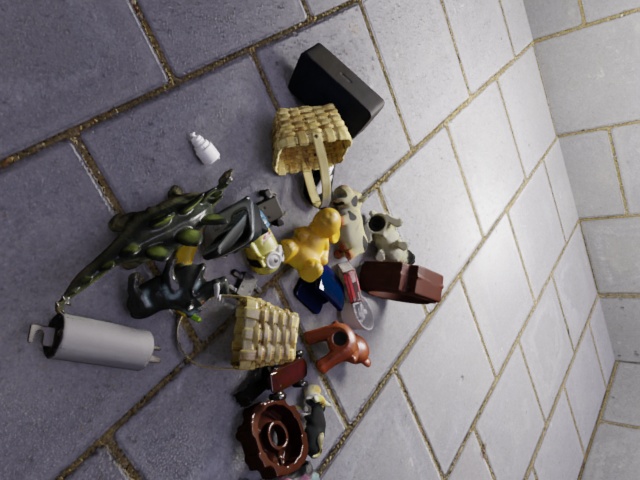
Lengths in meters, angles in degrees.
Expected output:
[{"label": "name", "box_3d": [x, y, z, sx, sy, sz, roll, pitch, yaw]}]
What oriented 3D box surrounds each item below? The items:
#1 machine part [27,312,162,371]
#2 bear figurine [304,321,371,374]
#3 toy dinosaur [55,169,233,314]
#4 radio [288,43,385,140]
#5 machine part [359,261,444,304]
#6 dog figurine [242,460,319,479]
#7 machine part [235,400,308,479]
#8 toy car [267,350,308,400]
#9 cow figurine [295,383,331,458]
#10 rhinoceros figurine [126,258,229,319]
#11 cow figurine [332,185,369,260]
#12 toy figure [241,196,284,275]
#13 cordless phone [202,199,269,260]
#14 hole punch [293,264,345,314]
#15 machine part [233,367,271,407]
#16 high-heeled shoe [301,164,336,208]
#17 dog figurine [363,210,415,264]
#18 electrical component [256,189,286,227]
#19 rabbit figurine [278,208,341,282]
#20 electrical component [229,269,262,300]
[{"label": "machine part", "box_3d": [-0.385, 0.180, 0.943, 0.243, 0.079, 0.079, 24, 70, -42]}, {"label": "bear figurine", "box_3d": [0.055, 0.283, 1.396, 0.120, 0.132, 0.195, 65, 2, 26]}, {"label": "toy dinosaur", "box_3d": [-0.296, -0.014, 0.966, 0.471, 0.199, 0.105, -47, 117, -40]}, {"label": "radio", "box_3d": [0.035, -0.360, 1.335, 0.229, 0.131, 0.073, 44, 53, 3]}, {"label": "machine part", "box_3d": [0.226, 0.122, 1.506, 0.201, 0.201, 0.087, 20, 75, -45]}, {"label": "dog figurine", "box_3d": [-0.079, 0.603, 1.217, 0.219, 0.109, 0.191, 20, 74, -48]}, {"label": "machine part", "box_3d": [-0.104, 0.439, 1.198, 0.179, 0.056, 0.179, 33, 40, -33]}, {"label": "toy car", "box_3d": [-0.080, 0.308, 1.236, 0.202, 0.053, 0.089, 3, 81, -70]}, {"label": "cow figurine", "box_3d": [-0.018, 0.434, 1.299, 0.068, 0.098, 0.167, 28, 67, -36]}, {"label": "rhinoceros figurine", "box_3d": [-0.269, 0.094, 1.013, 0.190, 0.073, 0.112, -13, 76, -13]}, {"label": "cow figurine", "box_3d": [0.082, -0.054, 1.454, 0.127, 0.086, 0.194, -21, 100, -39]}, {"label": "toy figure", "box_3d": [-0.146, -0.006, 1.212, 0.082, 0.089, 0.180, -37, 105, -26]}, {"label": "cordless phone", "box_3d": [-0.199, 0.004, 1.077, 0.088, 0.147, 0.184, 57, 32, -15]}, {"label": "hole punch", "box_3d": [0.010, 0.116, 1.363, 0.142, 0.092, 0.116, 43, 53, -31]}, {"label": "machine part", "box_3d": [-0.139, 0.323, 1.217, 0.139, 0.039, 0.084, -36, 118, -52]}, {"label": "high-heeled shoe", "box_3d": [0.037, -0.196, 1.412, 0.249, 0.086, 0.145, -43, 111, -28]}, {"label": "dog figurine", "box_3d": [0.206, 0.006, 1.591, 0.190, 0.121, 0.172, 37, 39, -68]}, {"label": "electrical component", "box_3d": [-0.120, -0.070, 1.271, 0.078, 0.045, 0.102, -33, 111, -12]}, {"label": "rabbit figurine", "box_3d": [-0.003, -0.004, 1.289, 0.122, 0.173, 0.162, 37, 23, 10]}, {"label": "electrical component", "box_3d": [-0.171, 0.108, 1.215, 0.094, 0.021, 0.063, 41, 59, -38]}]
